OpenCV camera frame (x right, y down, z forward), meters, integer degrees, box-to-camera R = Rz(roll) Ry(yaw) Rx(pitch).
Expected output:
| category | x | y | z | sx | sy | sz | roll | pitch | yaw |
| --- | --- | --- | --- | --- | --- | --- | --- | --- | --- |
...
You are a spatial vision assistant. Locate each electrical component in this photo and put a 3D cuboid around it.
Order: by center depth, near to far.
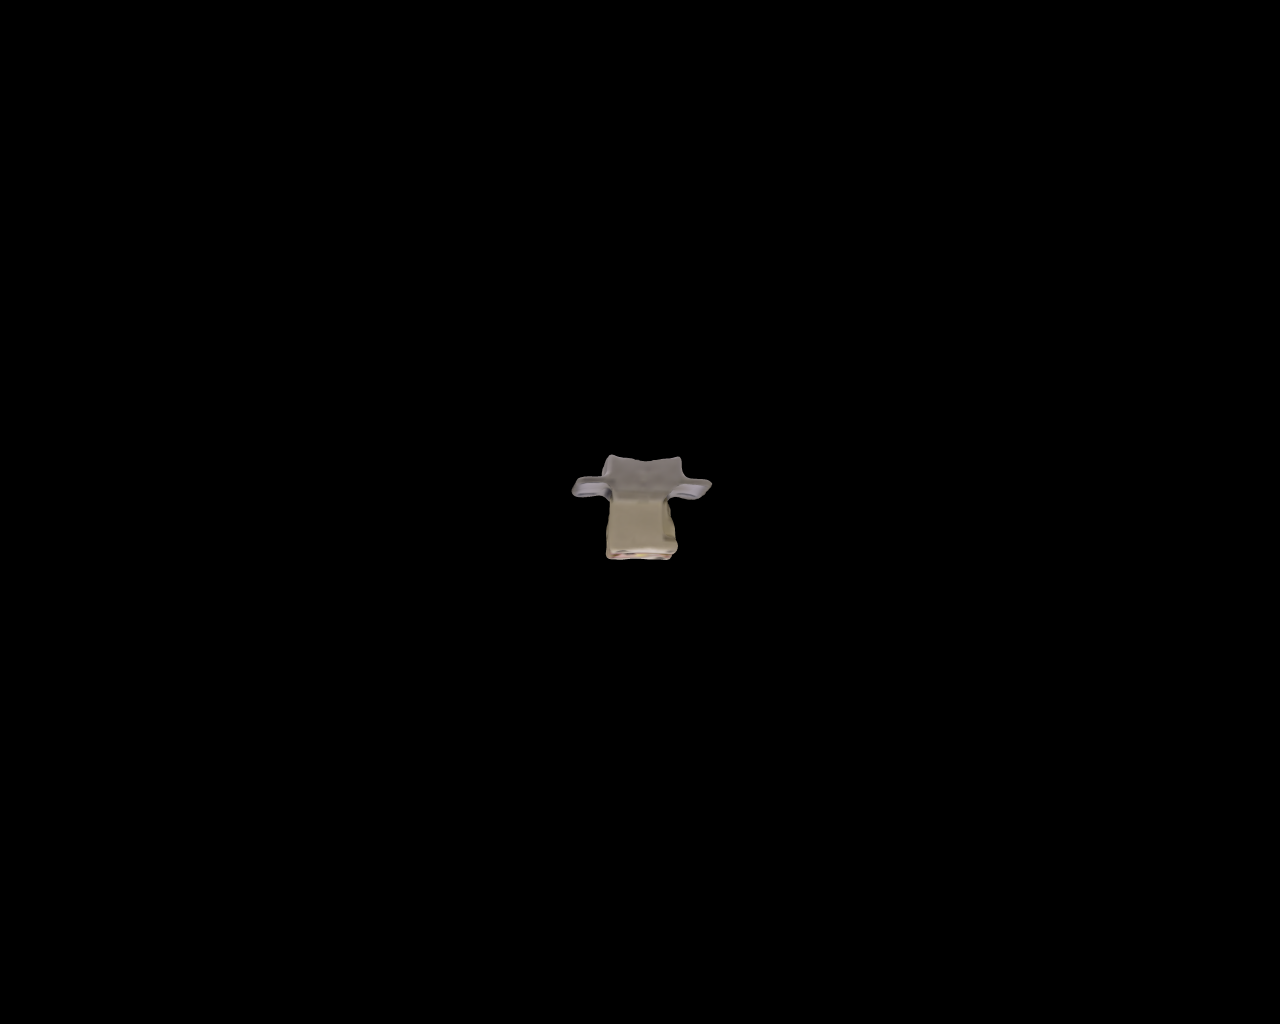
| category | x | y | z | sx | sy | sz | roll | pitch | yaw |
| --- | --- | --- | --- | --- | --- | --- | --- | --- | --- |
| electrical component | 0.001 | -0.003 | 0.650 | 0.081 | 0.064 | 0.042 | 1 | -11 | -7 |
